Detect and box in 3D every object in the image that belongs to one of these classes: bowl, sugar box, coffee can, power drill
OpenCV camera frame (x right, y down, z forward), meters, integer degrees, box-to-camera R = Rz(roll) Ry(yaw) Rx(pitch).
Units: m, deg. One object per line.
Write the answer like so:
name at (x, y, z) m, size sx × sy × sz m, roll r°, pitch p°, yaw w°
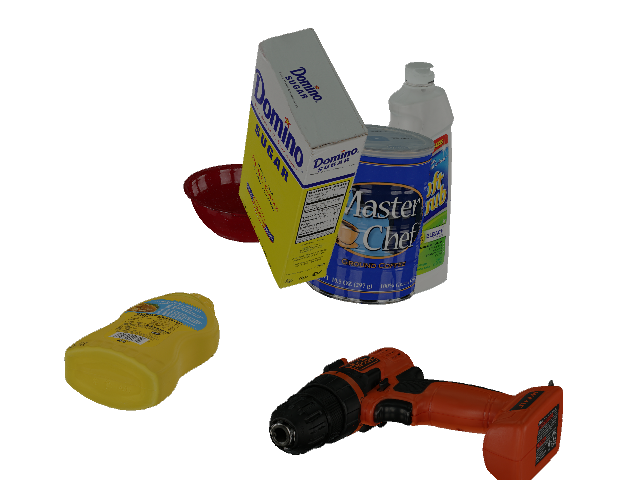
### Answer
bowl at (-0.089, -0.041, 1.316) m, size 0.162 × 0.055 × 0.162 m, roll 4°, pitch 25°, yaw -2°
sugar box at (-0.018, -0.051, 0.734) m, size 0.048 × 0.093 × 0.176 m, roll -17°, pitch -28°, yaw -16°
coffee can at (0.043, -0.026, 0.963) m, size 0.103 × 0.140 × 0.103 m, roll 5°, pitch 18°, yaw -2°
power drill at (0.076, 0.133, 0.810) m, size 0.188 × 0.057 × 0.184 m, roll 10°, pitch 16°, yaw 30°

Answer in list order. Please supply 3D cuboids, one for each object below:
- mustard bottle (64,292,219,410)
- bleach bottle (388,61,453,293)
mustard bottle at (-0.149, 0.092, 0.999) m, size 0.096 × 0.058 × 0.191 m, roll 10°, pitch 20°, yaw 18°
bleach bottle at (0.096, -0.067, 1.162) m, size 0.102 × 0.251 × 0.068 m, roll -16°, pitch 28°, yaw -33°
